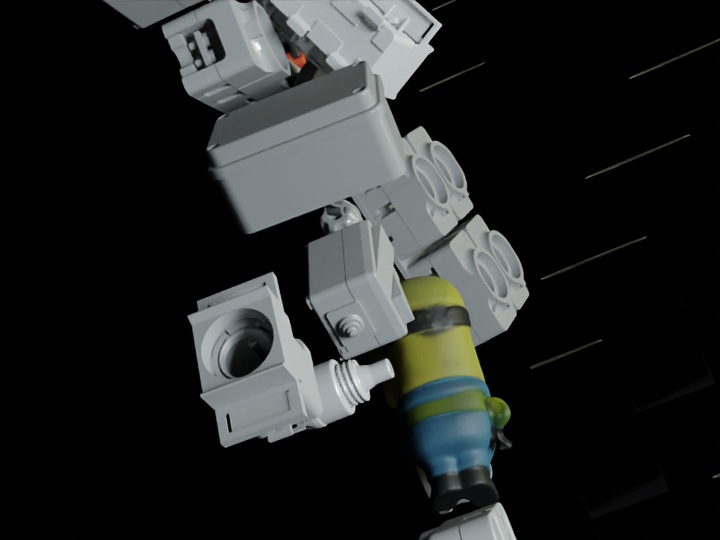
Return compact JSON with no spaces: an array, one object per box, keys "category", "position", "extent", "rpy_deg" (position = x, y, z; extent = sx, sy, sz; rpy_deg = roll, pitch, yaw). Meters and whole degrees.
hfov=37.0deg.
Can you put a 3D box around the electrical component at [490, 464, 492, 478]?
[{"category":"electrical component","position":[0.094,0.183,0.969],"extent":[0.062,0.043,0.043],"rpy_deg":[29,39,-72]}]

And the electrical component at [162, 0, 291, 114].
[{"category":"electrical component","position":[-0.083,-0.142,0.713],"extent":[0.089,0.056,0.050],"rpy_deg":[6,62,-79]}]

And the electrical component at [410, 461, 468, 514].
[{"category":"electrical component","position":[0.074,0.157,0.893],"extent":[0.080,0.051,0.080],"rpy_deg":[-23,90,-80]}]

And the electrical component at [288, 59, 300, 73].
[{"category":"electrical component","position":[-0.062,-0.144,0.857],"extent":[0.055,0.045,0.045],"rpy_deg":[-3,71,-80]}]

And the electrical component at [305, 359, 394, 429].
[{"category":"electrical component","position":[-0.010,0.067,0.618],"extent":[0.035,0.061,0.035],"rpy_deg":[-22,90,-80]}]

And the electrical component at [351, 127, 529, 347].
[{"category":"electrical component","position":[0.074,-0.031,0.962],"extent":[0.186,0.060,0.105],"rpy_deg":[57,27,-4]}]

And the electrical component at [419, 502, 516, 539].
[{"category":"electrical component","position":[0.082,0.211,0.796],"extent":[0.095,0.059,0.053],"rpy_deg":[21,47,-76]}]

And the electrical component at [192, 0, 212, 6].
[{"category":"electrical component","position":[-0.116,-0.215,0.715],"extent":[0.089,0.050,0.055],"rpy_deg":[21,47,-76]}]

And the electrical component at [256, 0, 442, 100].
[{"category":"electrical component","position":[-0.017,-0.175,0.730],"extent":[0.121,0.078,0.063],"rpy_deg":[46,19,18]}]

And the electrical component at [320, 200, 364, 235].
[{"category":"electrical component","position":[-0.010,-0.030,0.916],"extent":[0.061,0.035,0.035],"rpy_deg":[59,13,-50]}]

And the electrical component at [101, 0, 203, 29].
[{"category":"electrical component","position":[-0.119,-0.180,0.594],"extent":[0.096,0.061,0.061],"rpy_deg":[19,50,-77]}]

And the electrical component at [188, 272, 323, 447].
[{"category":"electrical component","position":[-0.049,0.048,0.522],"extent":[0.063,0.042,0.081],"rpy_deg":[59,13,-55]}]

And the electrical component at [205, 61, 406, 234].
[{"category":"electrical component","position":[-0.034,-0.078,0.669],"extent":[0.078,0.113,0.057],"rpy_deg":[-91,160,-64]}]

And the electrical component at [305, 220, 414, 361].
[{"category":"electrical component","position":[0.000,0.016,0.788],"extent":[0.096,0.061,0.061],"rpy_deg":[-96,161,-58]}]

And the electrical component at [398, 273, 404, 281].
[{"category":"electrical component","position":[0.033,0.030,0.979],"extent":[0.077,0.043,0.079],"rpy_deg":[-89,153,-67]}]
